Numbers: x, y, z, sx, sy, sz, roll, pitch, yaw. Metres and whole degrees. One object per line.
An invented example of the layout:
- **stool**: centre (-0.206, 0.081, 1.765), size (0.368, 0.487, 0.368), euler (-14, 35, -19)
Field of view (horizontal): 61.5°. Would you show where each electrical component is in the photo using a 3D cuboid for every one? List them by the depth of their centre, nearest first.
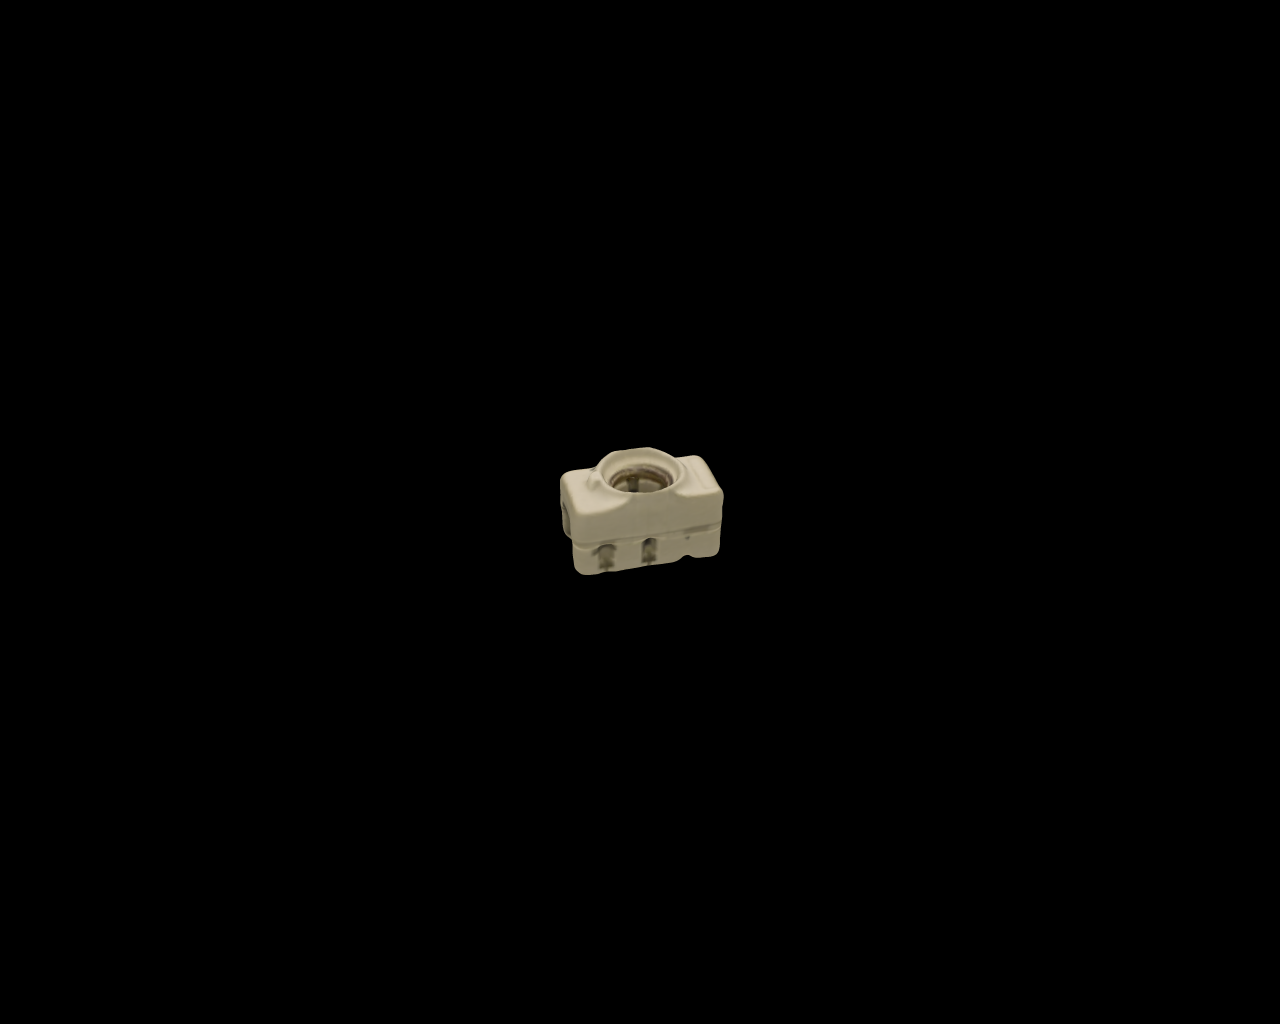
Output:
- **electrical component**: centre (0.001, -0.003, 0.650), size (0.089, 0.055, 0.050), euler (-8, 36, -11)
